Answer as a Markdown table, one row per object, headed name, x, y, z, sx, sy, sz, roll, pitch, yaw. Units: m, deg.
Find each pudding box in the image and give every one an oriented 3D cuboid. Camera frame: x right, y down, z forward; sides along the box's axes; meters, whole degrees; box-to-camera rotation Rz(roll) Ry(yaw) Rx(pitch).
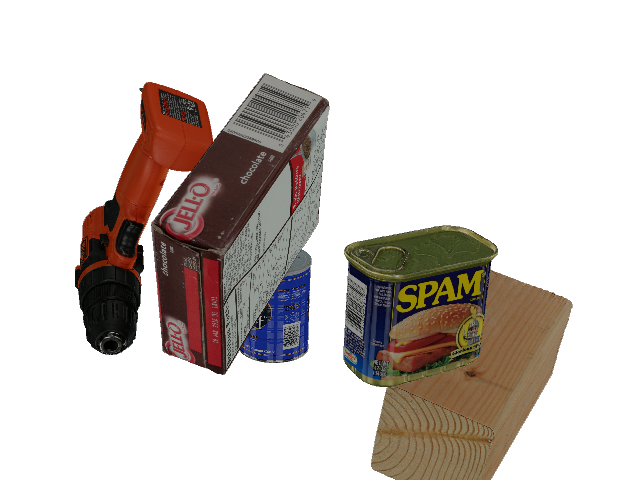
| name | x | y | z | sx | sy | sz | roll | pitch | yaw |
| --- | --- | --- | --- | --- | --- | --- | --- | --- | --- |
| pudding box | -0.035 | -0.008 | 0.498 | 0.039 | 0.113 | 0.090 | 22 | -39 | 14 |

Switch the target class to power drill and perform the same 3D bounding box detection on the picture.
| name | x | y | z | sx | sy | sz | roll | pitch | yaw |
| --- | --- | --- | --- | --- | --- | --- | --- | --- | --- |
| power drill | -0.150 | -0.021 | 0.875 | 0.057 | 0.188 | 0.184 | 18 | 27 | -25 |

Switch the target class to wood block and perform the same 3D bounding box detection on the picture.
| name | x | y | z | sx | sy | sz | roll | pitch | yaw |
| --- | --- | --- | --- | --- | --- | --- | --- | --- | --- |
| wood block | 0.131 | 0.117 | 0.897 | 0.091 | 0.090 | 0.205 | 21 | 34 | 20 |

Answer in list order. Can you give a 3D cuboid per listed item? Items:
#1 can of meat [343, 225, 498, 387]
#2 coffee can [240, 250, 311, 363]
| name | x | y | z | sx | sy | sz | roll | pitch | yaw |
| --- | --- | --- | --- | --- | --- | --- | --- | --- | --- |
| can of meat | 0.065 | 0.044 | 0.717 | 0.101 | 0.084 | 0.058 | -10 | 27 | -29 |
| coffee can | -0.066 | 0.089 | 1.522 | 0.103 | 0.140 | 0.103 | 2 | 22 | -1 |
